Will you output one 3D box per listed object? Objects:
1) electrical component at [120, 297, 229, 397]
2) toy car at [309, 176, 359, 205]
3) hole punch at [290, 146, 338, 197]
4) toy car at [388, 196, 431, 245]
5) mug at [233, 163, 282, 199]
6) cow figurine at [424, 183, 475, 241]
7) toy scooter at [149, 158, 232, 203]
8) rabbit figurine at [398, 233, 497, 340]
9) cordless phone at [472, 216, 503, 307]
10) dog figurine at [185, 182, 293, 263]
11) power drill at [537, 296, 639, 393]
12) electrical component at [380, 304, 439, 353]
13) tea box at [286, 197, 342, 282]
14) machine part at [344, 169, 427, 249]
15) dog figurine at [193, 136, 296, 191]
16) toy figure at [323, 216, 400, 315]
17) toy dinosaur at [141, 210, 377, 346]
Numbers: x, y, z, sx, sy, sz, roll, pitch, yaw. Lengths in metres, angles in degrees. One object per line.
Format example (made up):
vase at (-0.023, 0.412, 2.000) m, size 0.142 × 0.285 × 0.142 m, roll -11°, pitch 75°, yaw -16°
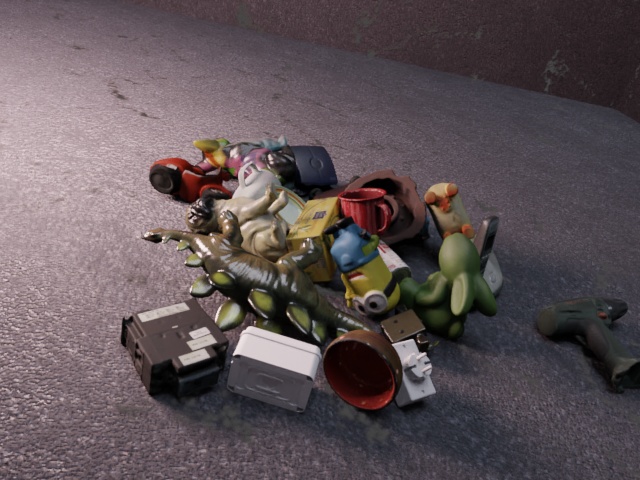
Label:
electrical component at (-0.193, 0.148, 0.730) m, size 0.115 × 0.058 × 0.134 m, roll -13°, pitch 40°, yaw -35°
toy car at (0.065, -0.102, 1.260) m, size 0.089 × 0.053 × 0.202 m, roll 26°, pitch 34°, yaw 38°
hole punch at (-0.023, -0.167, 1.296) m, size 0.142 × 0.092 × 0.116 m, roll -4°, pitch 39°, yaw -36°
toy car at (0.177, -0.063, 1.199) m, size 0.162 × 0.102 × 0.109 m, roll 19°, pitch 31°, yaw 9°
mug at (-0.138, -0.099, 1.117) m, size 0.081 × 0.109 × 0.107 m, roll -1°, pitch 31°, yaw 25°
cow figurine at (0.282, -0.029, 1.138) m, size 0.085 × 0.194 × 0.127 m, roll -24°, pitch 8°, yaw 12°
toy scooter at (-0.259, -0.128, 1.137) m, size 0.184 × 0.075 × 0.135 m, roll 22°, pitch 31°, yaw 5°
rabbit figurine at (0.221, 0.076, 0.921) m, size 0.121 × 0.170 × 0.159 m, roll 0°, pitch 33°, yaw -24°
cordless phone at (0.315, 0.027, 1.033) m, size 0.089 × 0.184 × 0.146 m, roll 31°, pitch 34°, yaw 33°
dog figurine at (-0.149, -0.009, 1.000) m, size 0.191 × 0.121 × 0.172 m, roll -16°, pitch 69°, yaw 12°
power drill at (0.538, 0.177, 0.989) m, size 0.232 × 0.085 × 0.207 m, roll 2°, pitch 37°, yaw -19°
electrical component at (0.146, 0.154, 0.889) m, size 0.078 × 0.045 × 0.102 m, roll -27°, pitch 41°, yaw -11°
tea box at (-0.002, -0.003, 1.008) m, size 0.068 × 0.098 × 0.170 m, roll -7°, pitch 27°, yaw 16°
machine part at (0.132, -0.058, 1.121) m, size 0.179 × 0.179 × 0.056 m, roll 22°, pitch -13°, yaw 12°
dog figurine at (-0.178, -0.173, 1.221) m, size 0.219 × 0.108 × 0.192 m, roll -1°, pitch 36°, yaw -18°
toy figure at (0.076, 0.044, 0.924) m, size 0.089 × 0.082 × 0.180 m, roll -26°, pitch 92°, yaw -25°
toy dinosaur at (-0.068, 0.083, 0.857) m, size 0.472 × 0.105 × 0.199 m, roll 20°, pitch 38°, yaw -1°
